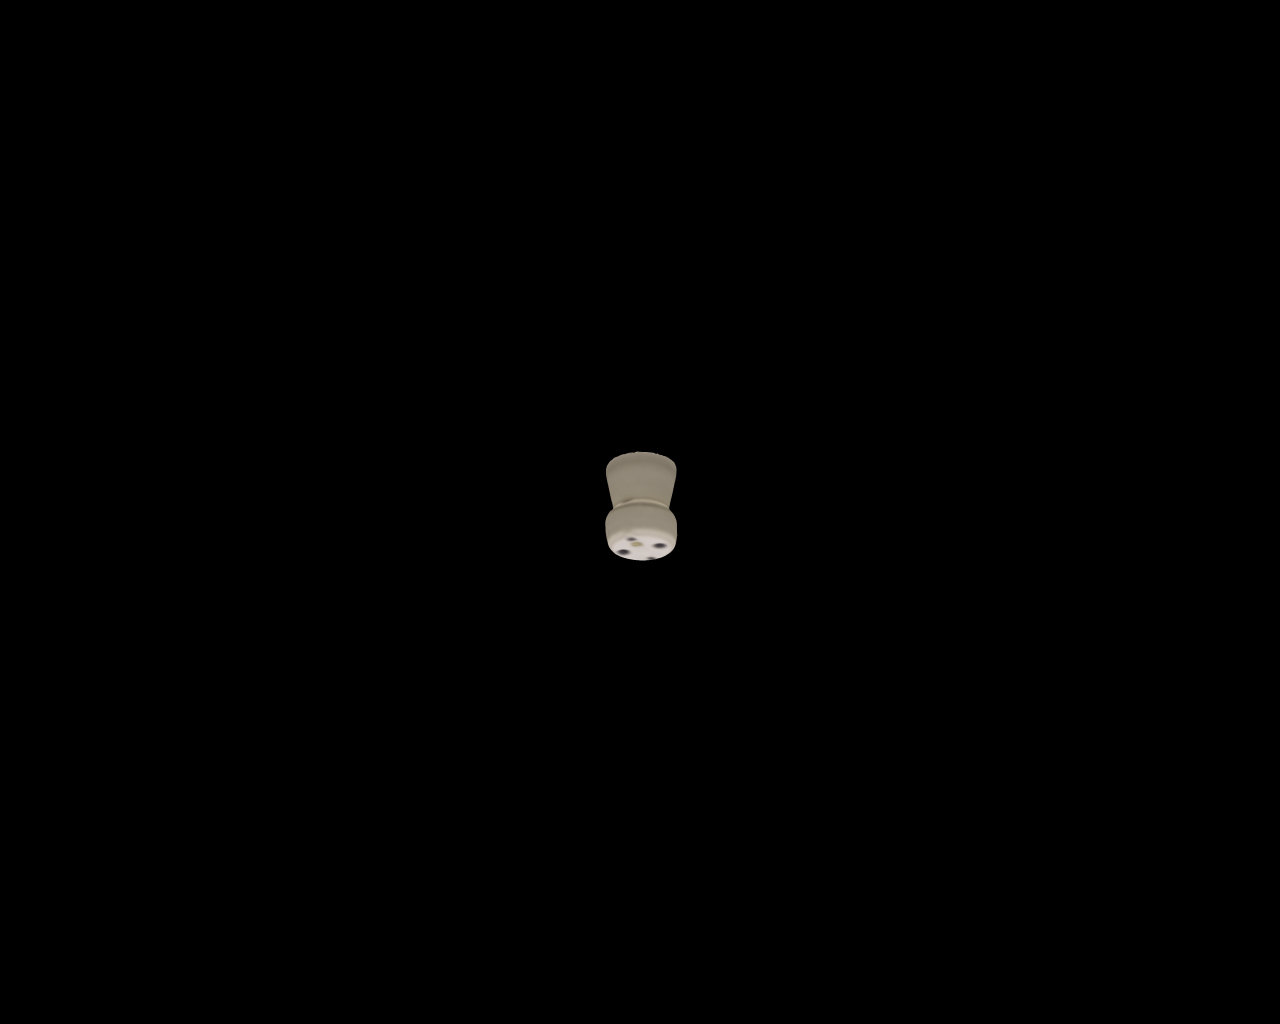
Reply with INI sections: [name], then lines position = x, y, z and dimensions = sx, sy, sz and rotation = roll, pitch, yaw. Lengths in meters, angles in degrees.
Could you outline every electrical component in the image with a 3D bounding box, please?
[electrical component]
position = 0.001, -0.003, 0.650
dimensions = 0.045, 0.055, 0.044
rotation = 0, -26, 0
